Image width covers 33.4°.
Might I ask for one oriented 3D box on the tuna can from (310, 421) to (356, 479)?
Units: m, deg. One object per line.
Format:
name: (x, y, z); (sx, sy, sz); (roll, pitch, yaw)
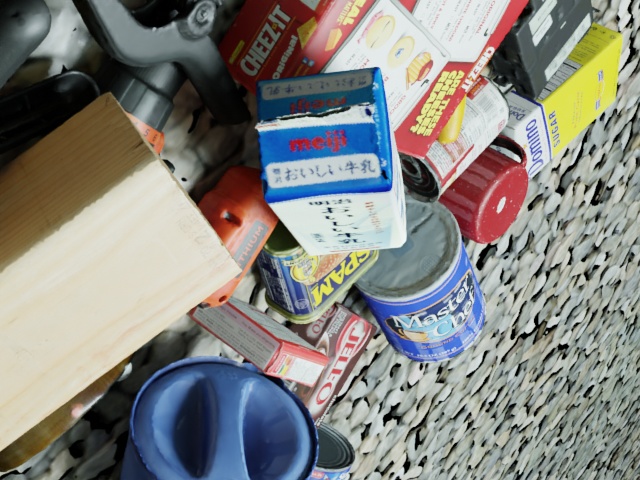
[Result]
tuna can: (-0.013, 0.196, 0.973); (0.085, 0.086, 0.034); (-4, 122, -53)

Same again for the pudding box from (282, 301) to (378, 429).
pudding box: (-0.004, 0.108, 0.953); (0.113, 0.039, 0.090); (-57, 149, 0)

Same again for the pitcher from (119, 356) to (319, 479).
pitcher: (-0.101, 0.218, 0.800); (0.149, 0.145, 0.243); (-5, 135, -28)

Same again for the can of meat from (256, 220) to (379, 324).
can of meat: (-0.005, 0.001, 0.843); (0.102, 0.058, 0.084); (-43, 143, -24)

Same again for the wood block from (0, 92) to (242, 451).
wood block: (-0.158, 0.029, 0.555); (0.206, 0.091, 0.090); (-36, 129, -3)

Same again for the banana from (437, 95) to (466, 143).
banana: (0.124, -0.176, 0.854); (0.037, 0.070, 0.198); (19, 102, -57)

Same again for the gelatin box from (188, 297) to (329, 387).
gelatin box: (-0.047, 0.075, 0.816); (0.030, 0.089, 0.073); (-59, 148, 1)

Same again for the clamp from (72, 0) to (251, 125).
clamp: (-0.065, -0.135, 0.570); (0.171, 0.039, 0.120); (18, 97, -60)

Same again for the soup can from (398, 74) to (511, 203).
soup can: (0.106, -0.090, 0.905); (0.102, 0.069, 0.068); (-46, 147, -20)

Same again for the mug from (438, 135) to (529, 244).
mug: (0.142, -0.055, 0.973); (0.117, 0.082, 0.093); (-40, 144, -27)

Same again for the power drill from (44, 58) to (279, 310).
power drill: (-0.095, -0.042, 0.682); (0.184, 0.057, 0.187); (-56, 146, 1)

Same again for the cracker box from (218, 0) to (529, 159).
cracker box: (0.046, -0.156, 0.749); (0.164, 0.072, 0.213); (-56, 151, 15)

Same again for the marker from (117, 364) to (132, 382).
marker: (-0.154, 0.057, 0.719); (0.020, 0.020, 0.121); (-44, 146, -21)

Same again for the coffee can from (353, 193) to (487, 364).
coffee can: (0.087, 0.037, 0.957); (0.102, 0.103, 0.140); (-50, 148, -12)

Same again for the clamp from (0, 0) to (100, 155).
clamp: (-0.197, -0.039, 0.502); (0.210, 0.036, 0.165); (-36, 178, -12)

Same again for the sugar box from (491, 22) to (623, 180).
sugar box: (0.233, -0.133, 1.067); (0.176, 0.048, 0.093); (-43, 146, -25)
